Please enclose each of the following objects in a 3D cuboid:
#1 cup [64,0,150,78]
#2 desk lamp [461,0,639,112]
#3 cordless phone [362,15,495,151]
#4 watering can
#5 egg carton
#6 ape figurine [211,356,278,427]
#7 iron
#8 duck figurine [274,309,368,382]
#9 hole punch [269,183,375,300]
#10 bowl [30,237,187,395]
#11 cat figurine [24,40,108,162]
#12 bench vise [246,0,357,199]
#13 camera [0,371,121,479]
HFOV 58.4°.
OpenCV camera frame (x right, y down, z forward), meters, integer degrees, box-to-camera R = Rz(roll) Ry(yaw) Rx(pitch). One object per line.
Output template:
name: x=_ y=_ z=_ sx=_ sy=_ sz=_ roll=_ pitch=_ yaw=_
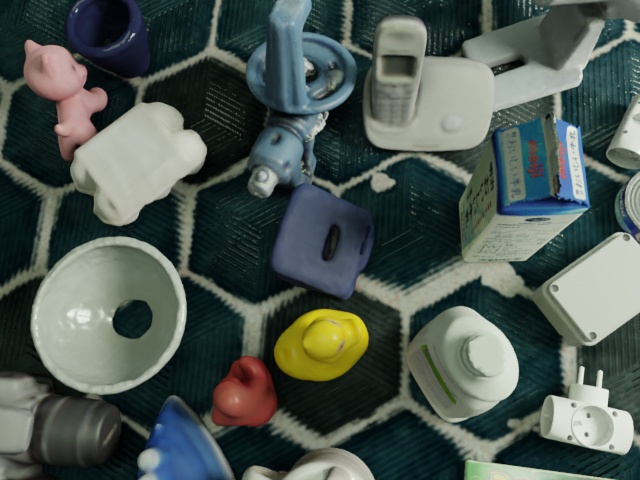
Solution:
cup: x=-0.255 y=-0.253 z=0.705 sx=0.091 sy=0.095 sz=0.117 roll=-28 pitch=76 yaw=-3
desk lamp: x=0.276 y=-0.247 z=0.605 sx=0.203 sy=0.213 sz=0.118 roll=-19 pitch=75 yaw=-1
cordless phone: x=0.118 y=-0.169 z=0.611 sx=0.147 sy=0.185 sz=0.094 roll=-1 pitch=76 yaw=4
watering can: x=0.011 y=0.249 z=0.511 sx=0.172 sy=0.194 sz=0.101 roll=1 pitch=76 yaw=5
egg carton: x=-0.213 y=-0.091 z=0.676 sx=0.150 sy=0.069 sz=0.107 roll=-40 pitch=77 yaw=-6
ape figurine: x=-0.084 y=0.162 z=0.592 sx=0.078 sy=0.092 sz=0.076 roll=-42 pitch=77 yaw=-6
iron: x=-0.140 y=0.279 z=0.542 sx=0.118 sy=0.141 sz=0.258 roll=-15 pitch=76 yaw=1
duck figurine: x=0.000 y=0.109 z=0.603 sx=0.104 sy=0.086 sz=0.077 roll=-18 pitch=75 yaw=0
hole punch: x=0.006 y=0.002 z=0.626 sx=0.101 sy=0.091 sz=0.109 roll=17 pitch=78 yaw=8
bowl: x=-0.219 y=0.084 z=0.630 sx=0.167 sy=0.075 sz=0.167 roll=-1 pitch=76 yaw=4
cat figurine: x=-0.305 y=-0.171 z=0.677 sx=0.067 sy=0.118 sz=0.128 roll=-13 pitch=75 yaw=1
bench vise: x=-0.022 y=-0.152 z=0.599 sx=0.121 sy=0.220 sz=0.207 roll=-1 pitch=76 yaw=4
camera: x=-0.287 y=0.213 z=0.590 sx=0.136 sy=0.101 sz=0.143 roll=4 pitch=76 yaw=5
